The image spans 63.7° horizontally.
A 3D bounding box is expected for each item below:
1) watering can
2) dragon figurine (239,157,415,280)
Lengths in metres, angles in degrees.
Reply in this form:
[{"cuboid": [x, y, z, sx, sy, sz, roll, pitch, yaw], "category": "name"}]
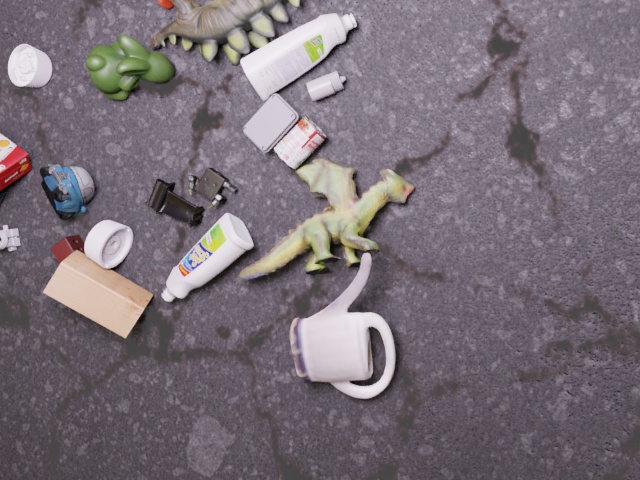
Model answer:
[{"cuboid": [0.040, 0.192, 1.094, 0.224, 0.106, 0.342, -7, 109, 11], "category": "watering can"}, {"cuboid": [0.003, -0.056, 1.116, 0.409, 0.121, 0.246, -9, 76, 10], "category": "dragon figurine"}]
